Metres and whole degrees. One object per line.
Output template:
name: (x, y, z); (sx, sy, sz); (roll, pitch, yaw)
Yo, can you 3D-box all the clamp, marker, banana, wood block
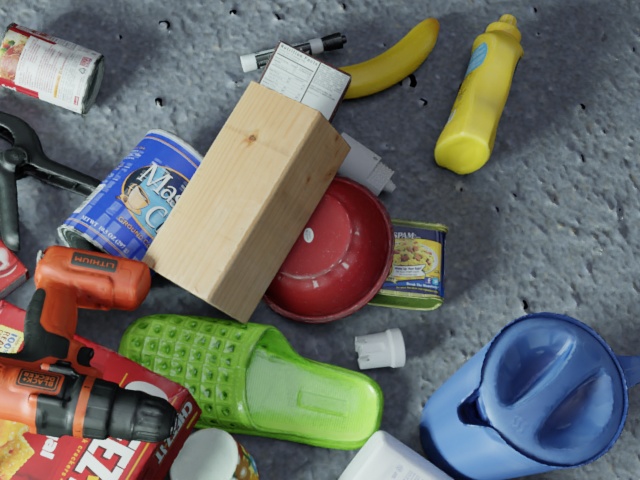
clamp: (-0.316, -0.068, 1.091); (0.171, 0.039, 0.120); (39, 51, 9)
marker: (-0.029, -0.212, 1.199); (0.121, 0.020, 0.020); (-15, 74, -5)
banana: (0.060, -0.201, 1.213); (0.197, 0.037, 0.069); (-20, 76, -16)
wood block: (-0.070, -0.035, 1.038); (0.091, 0.090, 0.206); (28, 84, 28)

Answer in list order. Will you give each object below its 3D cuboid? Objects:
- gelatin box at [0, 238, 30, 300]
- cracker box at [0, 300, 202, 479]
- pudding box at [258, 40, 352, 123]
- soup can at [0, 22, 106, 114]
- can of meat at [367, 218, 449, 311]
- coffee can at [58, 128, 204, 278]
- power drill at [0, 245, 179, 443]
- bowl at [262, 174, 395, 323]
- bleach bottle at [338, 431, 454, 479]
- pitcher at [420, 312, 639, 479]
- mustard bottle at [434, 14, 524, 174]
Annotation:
gelatin box: (-0.346, 0.034, 1.059); (0.089, 0.030, 0.073); (-40, 83, -20)
cracker box: (-0.243, 0.172, 0.978); (0.214, 0.072, 0.164); (22, 67, 18)
pudding box: (-0.029, -0.147, 1.159); (0.090, 0.039, 0.113); (27, 88, 0)
soup can: (-0.285, -0.180, 1.124); (0.102, 0.069, 0.068); (19, 69, -5)
can of meat: (0.083, 0.026, 1.130); (0.102, 0.057, 0.084); (6, 72, -9)
coffee can: (-0.178, -0.028, 1.073); (0.103, 0.103, 0.140); (38, 69, 3)
power drill: (-0.204, 0.092, 0.940); (0.184, 0.057, 0.187); (12, 40, -4)
bowl: (-0.007, 0.001, 1.089); (0.162, 0.055, 0.162); (-4, 74, 14)
bleach bottle: (0.131, 0.298, 1.040); (0.251, 0.068, 0.102); (38, 89, -3)
pitcher: (0.186, 0.160, 1.003); (0.149, 0.243, 0.145); (30, 68, 0)
mustard bottle: (0.186, -0.173, 1.196); (0.058, 0.096, 0.191); (22, 68, -2)
